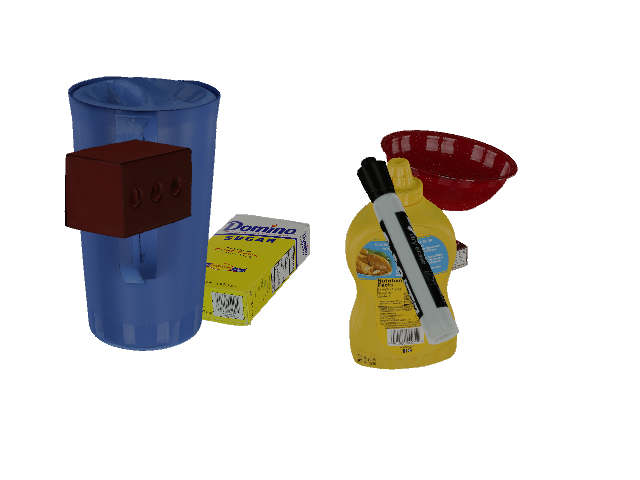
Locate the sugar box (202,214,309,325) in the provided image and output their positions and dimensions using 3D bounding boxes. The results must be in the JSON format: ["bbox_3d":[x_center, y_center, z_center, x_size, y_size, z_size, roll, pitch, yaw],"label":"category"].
[{"bbox_3d":[-0.084,0.027,1.136,0.093,0.048,0.176,8,29,18],"label":"sugar box"}]

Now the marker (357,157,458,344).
[{"bbox_3d":[0.050,0.003,0.628,0.020,0.121,0.020,-18,-22,-8],"label":"marker"}]

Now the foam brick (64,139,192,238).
[{"bbox_3d":[-0.133,-0.038,0.744,0.051,0.053,0.078,12,19,28],"label":"foam brick"}]

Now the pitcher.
[{"bbox_3d":[-0.162,-0.022,0.976,0.145,0.243,0.148,21,27,39],"label":"pitcher"}]

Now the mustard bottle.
[{"bbox_3d":[0.070,0.019,0.933,0.096,0.192,0.058,-4,27,0],"label":"mustard bottle"}]

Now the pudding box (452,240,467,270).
[{"bbox_3d":[0.152,0.022,1.610,0.113,0.039,0.090,-19,28,-24],"label":"pudding box"}]

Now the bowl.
[{"bbox_3d":[0.145,-0.077,1.251,0.162,0.055,0.162,8,24,-4],"label":"bowl"}]
